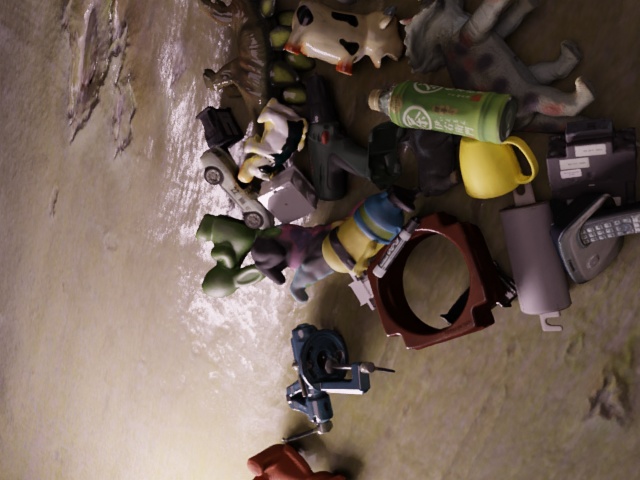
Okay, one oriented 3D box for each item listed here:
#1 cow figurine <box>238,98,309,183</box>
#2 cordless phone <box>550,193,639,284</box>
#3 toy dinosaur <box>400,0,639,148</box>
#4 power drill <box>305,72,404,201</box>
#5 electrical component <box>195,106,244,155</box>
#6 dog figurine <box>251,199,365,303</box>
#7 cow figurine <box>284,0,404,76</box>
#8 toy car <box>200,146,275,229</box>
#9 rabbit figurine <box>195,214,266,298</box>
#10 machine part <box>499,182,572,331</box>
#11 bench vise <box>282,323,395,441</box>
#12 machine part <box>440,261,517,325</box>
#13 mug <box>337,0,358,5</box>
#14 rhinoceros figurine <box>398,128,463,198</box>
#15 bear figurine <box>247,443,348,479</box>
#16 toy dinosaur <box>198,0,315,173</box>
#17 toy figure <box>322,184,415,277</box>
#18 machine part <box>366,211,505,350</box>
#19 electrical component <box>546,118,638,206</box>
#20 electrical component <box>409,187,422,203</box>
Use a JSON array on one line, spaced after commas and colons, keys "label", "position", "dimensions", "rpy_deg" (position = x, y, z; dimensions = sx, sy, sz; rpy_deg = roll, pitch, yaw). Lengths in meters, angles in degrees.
[{"label": "cow figurine", "position": [-0.087, -0.166, 0.994], "dimensions": [0.098, 0.068, 0.167], "rpy_deg": [26, 123, -5]}, {"label": "cordless phone", "position": [0.429, -0.013, 0.750], "dimensions": [0.184, 0.146, 0.089], "rpy_deg": [-13, 50, 31]}, {"label": "toy dinosaur", "position": [0.273, -0.246, 0.810], "dimensions": [0.405, 0.131, 0.192], "rpy_deg": [53, 137, 1]}, {"label": "power drill", "position": [0.046, -0.175, 0.938], "dimensions": [0.208, 0.086, 0.231], "rpy_deg": [16, 114, 44]}, {"label": "electrical component", "position": [-0.197, -0.210, 1.097], "dimensions": [0.048, 0.075, 0.119], "rpy_deg": [-29, 81, 31]}, {"label": "dog figurine", "position": [-0.002, -0.003, 1.006], "dimensions": [0.191, 0.108, 0.219], "rpy_deg": [40, 113, -6]}, {"label": "cow figurine", "position": [0.048, -0.346, 0.902], "dimensions": [0.195, 0.085, 0.127], "rpy_deg": [17, 111, -7]}, {"label": "toy car", "position": [-0.158, -0.099, 1.065], "dimensions": [0.056, 0.073, 0.201], "rpy_deg": [-37, 105, 18]}, {"label": "rabbit figurine", "position": [-0.181, 0.043, 1.119], "dimensions": [0.159, 0.121, 0.170], "rpy_deg": [17, 96, 4]}, {"label": "machine part", "position": [0.337, 0.026, 0.844], "dimensions": [0.079, 0.079, 0.243], "rpy_deg": [-11, 95, 31]}, {"label": "bench vise", "position": [0.018, 0.269, 1.036], "dimensions": [0.241, 0.129, 0.223], "rpy_deg": [-16, 73, 49]}, {"label": "machine part", "position": [0.272, 0.105, 0.920], "dimensions": [0.084, 0.039, 0.139], "rpy_deg": [47, 117, 7]}, {"label": "mug", "position": [0.068, -0.447, 0.904], "dimensions": [0.109, 0.081, 0.107], "rpy_deg": [47, 129, 7]}, {"label": "rhinoceros figurine", "position": [0.186, -0.168, 0.898], "dimensions": [0.112, 0.073, 0.190], "rpy_deg": [-9, 98, 41]}, {"label": "bear figurine", "position": [-0.048, 0.520, 1.135], "dimensions": [0.196, 0.132, 0.120], "rpy_deg": [25, 115, 29]}, {"label": "toy dinosaur", "position": [-0.115, -0.318, 1.015], "dimensions": [0.199, 0.105, 0.470], "rpy_deg": [2, 112, 25]}, {"label": "toy figure", "position": [0.078, -0.018, 0.892], "dimensions": [0.089, 0.082, 0.180], "rpy_deg": [42, 120, 8]}, {"label": "machine part", "position": [0.190, 0.069, 0.903], "dimensions": [0.201, 0.087, 0.201], "rpy_deg": [-28, 70, 34]}, {"label": "electrical component", "position": [0.388, -0.107, 0.767], "dimensions": [0.115, 0.058, 0.134], "rpy_deg": [-2, 134, 27]}, {"label": "electrical component", "position": [0.136, -0.060, 0.947], "dimensions": [0.094, 0.063, 0.021], "rpy_deg": [-38, 81, 31]}]
